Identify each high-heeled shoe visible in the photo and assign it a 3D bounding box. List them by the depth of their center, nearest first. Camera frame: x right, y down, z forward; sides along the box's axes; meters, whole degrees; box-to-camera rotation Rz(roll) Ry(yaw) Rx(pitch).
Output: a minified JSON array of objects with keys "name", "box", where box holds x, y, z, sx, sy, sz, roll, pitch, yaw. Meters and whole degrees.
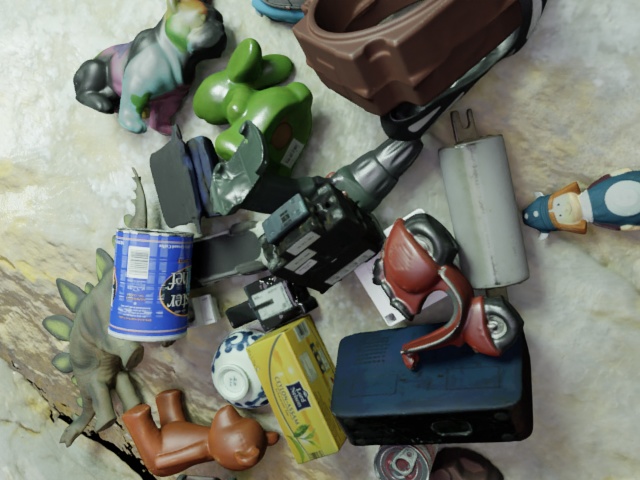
[{"name":"high-heeled shoe","box":[0.156,-0.210,0.575,0.086,0.145,0.248,41,112,10]}]

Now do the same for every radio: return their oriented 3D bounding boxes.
[{"name":"radio","box":[0.131,0.169,0.641,0.230,0.131,0.073,-12,126,23]}]

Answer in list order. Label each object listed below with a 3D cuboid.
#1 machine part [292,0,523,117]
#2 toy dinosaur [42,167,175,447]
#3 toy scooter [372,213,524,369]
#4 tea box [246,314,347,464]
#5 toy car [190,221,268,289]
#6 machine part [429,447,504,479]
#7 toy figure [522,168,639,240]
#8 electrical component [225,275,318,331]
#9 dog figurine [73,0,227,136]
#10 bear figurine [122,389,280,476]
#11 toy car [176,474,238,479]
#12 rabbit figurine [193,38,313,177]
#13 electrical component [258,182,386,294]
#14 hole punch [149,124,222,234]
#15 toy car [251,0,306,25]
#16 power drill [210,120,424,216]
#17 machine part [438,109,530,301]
[{"name":"machine part","box":[0.085,-0.237,0.559,0.201,0.087,0.201,-39,42,-3]},{"name":"toy dinosaur","box":[-0.330,0.126,0.840,0.199,0.105,0.471,32,104,18]},{"name":"toy scooter","box":[0.120,0.069,0.601,0.135,0.075,0.184,-44,75,23]},{"name":"tea box","box":[-0.022,0.198,0.732,0.068,0.098,0.169,-25,87,22]},{"name":"toy car","box":[-0.144,0.024,0.775,0.202,0.056,0.073,-15,86,26]},{"name":"machine part","box":[0.174,0.366,0.703,0.180,0.056,0.179,4,101,21]},{"name":"toy figure","box":[0.303,-0.040,0.593,0.155,0.057,0.064,-11,56,24]},{"name":"electrical component","box":[-0.072,0.089,0.761,0.119,0.048,0.075,-30,86,23]},{"name":"dog figurine","box":[-0.229,-0.263,0.742,0.192,0.108,0.219,30,103,17]},{"name":"bear figurine","box":[-0.170,0.281,0.792,0.196,0.120,0.132,-19,87,21]},{"name":"toy car","box":[-0.151,0.398,0.788,0.089,0.053,0.201,2,136,10]},{"name":"rabbit figurine","box":[-0.101,-0.177,0.700,0.170,0.121,0.159,33,105,29]},{"name":"electrical component","box":[-0.001,-0.002,0.622,0.115,0.134,0.058,-38,53,17]},{"name":"hole punch","box":[-0.163,-0.080,0.730,0.116,0.092,0.142,-7,95,57]},{"name":"toy car","box":[-0.022,-0.323,0.652,0.162,0.103,0.109,8,100,18]},{"name":"power drill","box":[-0.012,-0.072,0.643,0.232,0.207,0.086,-48,53,29]},{"name":"machine part","box":[0.191,-0.032,0.625,0.079,0.079,0.243,-12,93,22]}]
